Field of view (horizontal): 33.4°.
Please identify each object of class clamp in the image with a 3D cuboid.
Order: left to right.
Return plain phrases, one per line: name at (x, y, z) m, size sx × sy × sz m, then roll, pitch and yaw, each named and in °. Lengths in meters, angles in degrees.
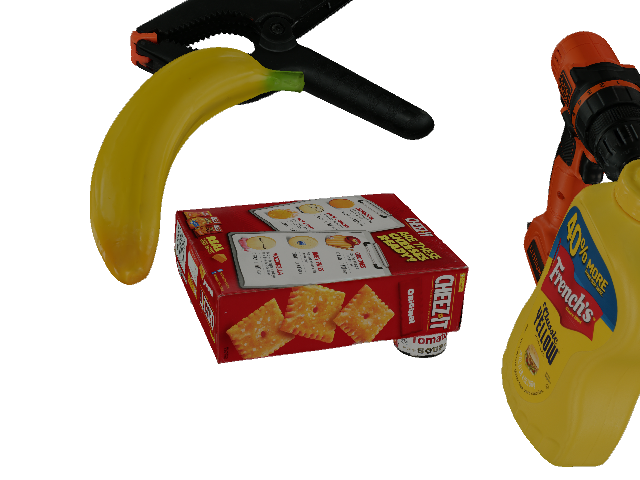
clamp at (-0.025, -0.130, 0.747) m, size 0.209 × 0.164 × 0.036 m, roll -10°, pitch -28°, yaw -13°

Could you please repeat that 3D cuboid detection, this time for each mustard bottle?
mustard bottle at (0.152, 0.028, 0.562) m, size 0.058 × 0.192 × 0.096 m, roll 3°, pitch 43°, yaw -12°

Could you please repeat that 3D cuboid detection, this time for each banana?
banana at (-0.077, -0.054, 0.564) m, size 0.070 × 0.037 × 0.197 m, roll 18°, pitch 45°, yaw 16°

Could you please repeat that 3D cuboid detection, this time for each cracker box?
cracker box at (-0.006, 0.027, 0.922) m, size 0.213 × 0.072 × 0.164 m, roll -5°, pitch 27°, yaw -18°

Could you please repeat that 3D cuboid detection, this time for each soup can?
soup can at (0.125, 0.085, 1.315) m, size 0.068 × 0.102 × 0.068 m, roll 2°, pitch 24°, yaw -1°

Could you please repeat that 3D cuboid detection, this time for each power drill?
power drill at (0.200, -0.039, 0.789) m, size 0.057 × 0.188 × 0.184 m, roll 3°, pitch 35°, yaw -1°

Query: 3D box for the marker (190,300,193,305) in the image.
marker at (-0.141, 0.020, 1.196) m, size 0.020 × 0.121 × 0.020 m, roll 0°, pitch 33°, yaw 0°
